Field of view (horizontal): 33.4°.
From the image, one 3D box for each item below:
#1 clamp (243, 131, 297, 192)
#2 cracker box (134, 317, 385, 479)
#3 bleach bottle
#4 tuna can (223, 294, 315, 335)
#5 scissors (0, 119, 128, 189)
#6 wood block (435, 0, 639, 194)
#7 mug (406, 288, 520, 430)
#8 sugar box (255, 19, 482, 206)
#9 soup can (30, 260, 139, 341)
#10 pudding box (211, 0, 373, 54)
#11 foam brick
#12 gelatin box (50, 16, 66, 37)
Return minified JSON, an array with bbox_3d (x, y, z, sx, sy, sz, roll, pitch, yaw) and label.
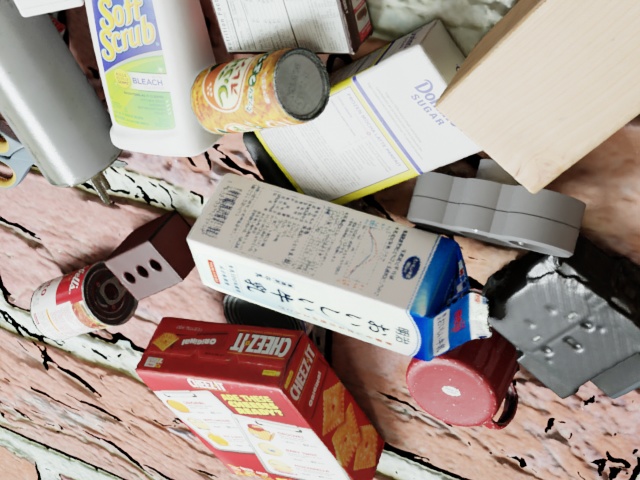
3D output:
[{"bbox_3d":[-0.006,0.001,0.916,0.210,0.036,0.165,29,136,9],"label":"clamp"},{"bbox_3d":[-0.052,0.162,1.031,0.164,0.072,0.213,2,143,30],"label":"cracker box"},{"bbox_3d":[-0.141,-0.188,0.814,0.103,0.068,0.251,10,130,30],"label":"bleach bottle"},{"bbox_3d":[-0.046,0.067,1.003,0.086,0.033,0.086,18,135,18],"label":"tuna can"},{"bbox_3d":[-0.269,-0.071,1.033,0.202,0.016,0.096,21,137,16],"label":"scissors"},{"bbox_3d":[0.176,-0.131,0.642,0.091,0.090,0.206,40,138,-6],"label":"wood block"},{"bbox_3d":[0.128,0.110,0.895,0.093,0.081,0.117,-16,118,41],"label":"mug"},{"bbox_3d":[0.040,-0.088,0.800,0.177,0.048,0.093,-20,115,40],"label":"sugar box"},{"bbox_3d":[-0.244,0.064,1.102,0.102,0.068,0.068,-17,117,42],"label":"soup can"},{"bbox_3d":[-0.026,-0.179,0.764,0.114,0.039,0.090,7,133,30],"label":"pudding box"},{"bbox_3d":[-0.156,0.015,1.012,0.078,0.051,0.053,-24,113,43],"label":"foam brick"},{"bbox_3d":[-0.267,-0.170,0.932,0.073,0.030,0.089,34,137,0],"label":"gelatin box"}]
